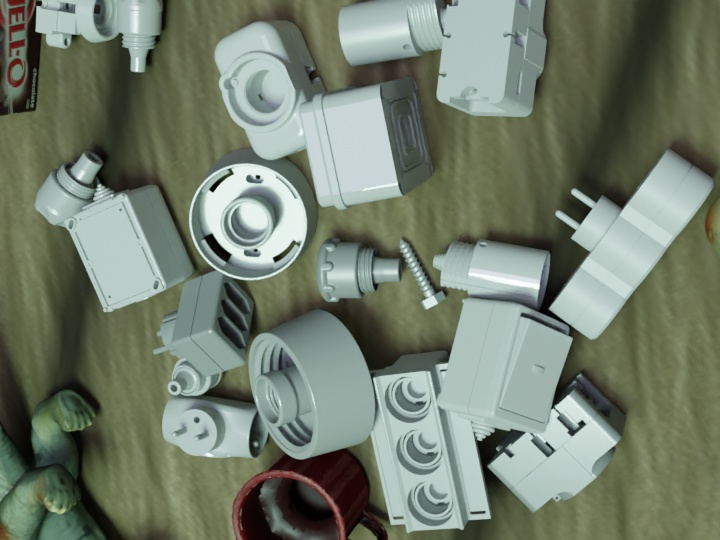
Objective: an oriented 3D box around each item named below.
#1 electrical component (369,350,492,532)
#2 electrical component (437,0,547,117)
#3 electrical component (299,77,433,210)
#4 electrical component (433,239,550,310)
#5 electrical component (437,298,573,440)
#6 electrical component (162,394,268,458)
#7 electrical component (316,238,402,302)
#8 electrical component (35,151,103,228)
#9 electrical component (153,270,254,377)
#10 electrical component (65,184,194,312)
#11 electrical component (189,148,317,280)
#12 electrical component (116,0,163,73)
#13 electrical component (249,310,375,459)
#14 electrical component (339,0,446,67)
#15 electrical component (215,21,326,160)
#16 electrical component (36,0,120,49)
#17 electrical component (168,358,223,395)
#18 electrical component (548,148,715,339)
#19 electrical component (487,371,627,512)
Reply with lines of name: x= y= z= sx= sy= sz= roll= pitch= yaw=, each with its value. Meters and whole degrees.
electrical component: x=0.052 y=0.127 z=0.811 sx=0.079 sy=0.063 sz=0.121 roll=-9 pitch=100 yaw=21
electrical component: x=0.091 y=-0.151 z=0.725 sx=0.050 sy=0.056 sz=0.089 roll=7 pitch=90 yaw=32
electrical component: x=0.006 y=-0.090 z=0.747 sx=0.057 sy=0.113 sz=0.078 roll=-9 pitch=100 yaw=17
electrical component: x=0.093 y=0.000 z=0.777 sx=0.081 sy=0.043 sz=0.043 roll=11 pitch=106 yaw=17
electrical component: x=0.102 y=0.074 z=0.753 sx=0.061 sy=0.062 sz=0.096 roll=5 pitch=76 yaw=49
electrical component: x=-0.123 y=0.127 z=0.862 sx=0.077 sy=0.079 sz=0.044 roll=7 pitch=94 yaw=17
electrical component: x=0.000 y=0.000 z=0.809 sx=0.062 sy=0.048 sz=0.048 roll=0 pitch=103 yaw=12
electrical component: x=-0.232 y=-0.068 z=0.872 sx=0.043 sy=0.043 sz=0.062 roll=42 pitch=111 yaw=5
electrical component: x=-0.130 y=0.047 z=0.845 sx=0.077 sy=0.065 sz=0.047 roll=-19 pitch=132 yaw=22
electrical component: x=-0.183 y=-0.025 z=0.855 sx=0.062 sy=0.061 sz=0.096 roll=-21 pitch=96 yaw=23
electrical component: x=-0.083 y=-0.042 z=0.829 sx=0.099 sy=0.064 sz=0.099 roll=1 pitch=105 yaw=5
electrical component: x=-0.170 y=-0.183 z=0.827 sx=0.035 sy=0.035 sz=0.061 roll=10 pitch=108 yaw=16
electrical component: x=-0.044 y=0.089 z=0.808 sx=0.108 sy=0.060 sz=0.108 roll=32 pitch=130 yaw=48
electrical component: x=0.030 y=-0.171 z=0.756 sx=0.081 sy=0.043 sz=0.043 roll=-5 pitch=101 yaw=20
electrical component: x=-0.063 y=-0.132 z=0.789 sx=0.054 sy=0.059 sz=0.095 roll=-21 pitch=96 yaw=22
electrical component: x=-0.216 y=-0.203 z=0.833 sx=0.055 sy=0.048 sz=0.066 roll=14 pitch=107 yaw=23
electrical component: x=-0.135 y=0.085 z=0.866 sx=0.035 sy=0.061 sz=0.035 roll=5 pitch=104 yaw=18
electrical component: x=0.170 y=-0.026 z=0.738 sx=0.074 sy=0.052 sz=0.138 roll=36 pitch=112 yaw=8
electrical component: x=0.147 y=0.128 z=0.785 sx=0.055 sy=0.050 sz=0.089 roll=45 pitch=112 yaw=4
